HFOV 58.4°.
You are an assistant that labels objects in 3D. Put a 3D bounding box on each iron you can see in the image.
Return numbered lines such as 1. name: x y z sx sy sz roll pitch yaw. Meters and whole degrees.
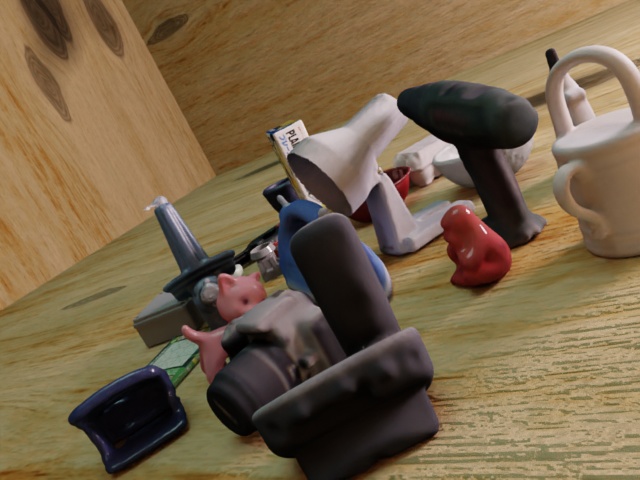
1. iron: 0.007 0.003 0.789 0.119 0.141 0.257 -31 15 -17

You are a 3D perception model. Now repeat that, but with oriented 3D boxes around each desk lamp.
1. desk lamp: 0.082 -0.085 0.819 0.203 0.214 0.117 -32 16 -18

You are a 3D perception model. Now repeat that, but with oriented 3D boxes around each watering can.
1. watering can: 0.280 -0.094 0.549 0.100 0.194 0.173 -13 20 42

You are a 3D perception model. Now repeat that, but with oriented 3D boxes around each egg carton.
1. egg carton: 0.219 -0.162 1.132 0.150 0.069 0.107 -32 16 -19

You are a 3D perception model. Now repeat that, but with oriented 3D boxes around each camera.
1. camera: -0.060 0.121 0.582 0.142 0.101 0.137 -10 22 48

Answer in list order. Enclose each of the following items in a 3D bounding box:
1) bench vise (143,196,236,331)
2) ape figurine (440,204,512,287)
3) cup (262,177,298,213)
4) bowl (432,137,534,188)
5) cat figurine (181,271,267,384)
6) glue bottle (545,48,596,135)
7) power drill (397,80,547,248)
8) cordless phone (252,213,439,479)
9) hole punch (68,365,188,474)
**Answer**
1. bench vise: -0.171 0.032 0.840 0.122 0.220 0.206 -35 17 -29
2. ape figurine: 0.160 0.004 0.621 0.076 0.092 0.078 -19 16 25
3. cup: -0.065 -0.096 1.342 0.117 0.095 0.092 -17 17 31
4. bowl: 0.271 -0.130 0.924 0.167 0.075 0.167 -25 15 7
5. cat figurine: -0.110 0.098 0.711 0.128 0.118 0.067 -32 16 -20
6. glue bottle: 0.337 -0.175 0.771 0.037 0.173 0.078 -27 15 -1
7. power drill: 0.185 -0.098 0.696 0.076 0.209 0.229 -30 15 -13
8. cordless phone: 0.001 0.082 0.445 0.147 0.185 0.094 -29 15 -7
9. hole punch: -0.216 0.187 0.641 0.109 0.091 0.101 -31 15 -16
